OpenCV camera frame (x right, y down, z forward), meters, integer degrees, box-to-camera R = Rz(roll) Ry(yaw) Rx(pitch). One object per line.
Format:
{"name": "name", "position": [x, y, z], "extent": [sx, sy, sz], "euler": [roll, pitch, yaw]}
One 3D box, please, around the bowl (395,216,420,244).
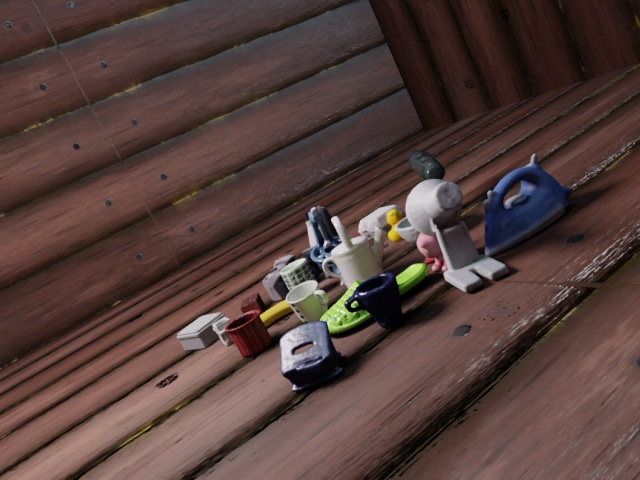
{"name": "bowl", "position": [0.290, -0.034, 1.542], "extent": [0.167, 0.075, 0.167], "euler": [-25, 11, 6]}

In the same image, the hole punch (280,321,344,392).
{"name": "hole punch", "position": [-0.019, 0.213, 1.062], "extent": [0.108, 0.091, 0.101], "euler": [-24, 11, 11]}

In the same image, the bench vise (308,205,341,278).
{"name": "bench vise", "position": [0.005, 0.011, 1.593], "extent": [0.122, 0.220, 0.206], "euler": [-32, 13, -27]}

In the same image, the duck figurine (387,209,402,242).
{"name": "duck figurine", "position": [0.229, -0.049, 1.716], "extent": [0.077, 0.086, 0.104], "euler": [-23, 12, 16]}

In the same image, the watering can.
{"name": "watering can", "position": [0.085, 0.024, 1.423], "extent": [0.173, 0.194, 0.100], "euler": [-30, 12, -18]}

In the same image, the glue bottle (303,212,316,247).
{"name": "glue bottle", "position": [-0.011, -0.012, 1.858], "extent": [0.037, 0.173, 0.078], "euler": [-15, 16, 44]}

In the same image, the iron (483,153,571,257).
{"name": "iron", "position": [0.432, -0.082, 1.271], "extent": [0.259, 0.141, 0.118], "euler": [-31, 13, -26]}

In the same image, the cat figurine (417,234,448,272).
{"name": "cat figurine", "position": [0.271, 0.007, 1.287], "extent": [0.128, 0.118, 0.067], "euler": [-31, 12, -22]}

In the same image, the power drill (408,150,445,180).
{"name": "power drill", "position": [0.334, -0.170, 1.717], "extent": [0.075, 0.208, 0.229], "euler": [-26, 11, 0]}

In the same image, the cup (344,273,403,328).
{"name": "cup", "position": [0.113, 0.131, 1.129], "extent": [0.118, 0.095, 0.091], "euler": [-29, 12, -12]}

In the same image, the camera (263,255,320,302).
{"name": "camera", "position": [-0.080, 0.099, 1.692], "extent": [0.136, 0.101, 0.143], "euler": [-16, 15, 40]}

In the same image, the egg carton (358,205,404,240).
{"name": "egg carton", "position": [0.200, -0.059, 1.868], "extent": [0.151, 0.069, 0.107], "euler": [-33, 13, -32]}

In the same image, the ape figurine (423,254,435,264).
{"name": "ape figurine", "position": [0.271, 0.004, 1.368], "extent": [0.076, 0.092, 0.077], "euler": [-27, 11, -7]}

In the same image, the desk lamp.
{"name": "desk lamp", "position": [0.272, -0.024, 1.178], "extent": [0.118, 0.214, 0.203], "euler": [-27, 11, -3]}

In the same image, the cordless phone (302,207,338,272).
{"name": "cordless phone", "position": [0.003, -0.004, 1.760], "extent": [0.147, 0.185, 0.094], "euler": [-22, 12, 20]}
